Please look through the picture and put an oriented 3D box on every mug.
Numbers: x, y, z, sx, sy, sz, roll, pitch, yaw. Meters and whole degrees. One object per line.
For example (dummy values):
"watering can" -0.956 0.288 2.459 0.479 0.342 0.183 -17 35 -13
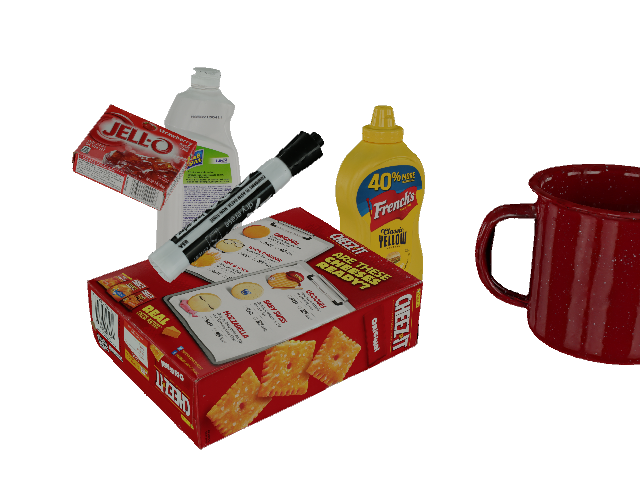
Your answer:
"mug" 0.138 0.011 0.548 0.117 0.081 0.093 3 19 4

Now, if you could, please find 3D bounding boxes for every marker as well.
"marker" -0.045 -0.021 0.600 0.121 0.020 0.020 -41 13 -16

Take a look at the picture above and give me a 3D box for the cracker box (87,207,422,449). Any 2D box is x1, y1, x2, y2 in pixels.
"cracker box" -0.052 0.060 0.850 0.213 0.072 0.164 -20 36 -33

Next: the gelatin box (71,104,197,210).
"gelatin box" -0.166 -0.076 0.953 0.089 0.073 0.030 25 -44 1

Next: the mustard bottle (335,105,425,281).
"mustard bottle" 0.061 -0.040 1.075 0.096 0.192 0.058 -8 18 -28

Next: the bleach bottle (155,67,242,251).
"bleach bottle" -0.127 -0.063 1.175 0.102 0.251 0.068 -4 19 -32
